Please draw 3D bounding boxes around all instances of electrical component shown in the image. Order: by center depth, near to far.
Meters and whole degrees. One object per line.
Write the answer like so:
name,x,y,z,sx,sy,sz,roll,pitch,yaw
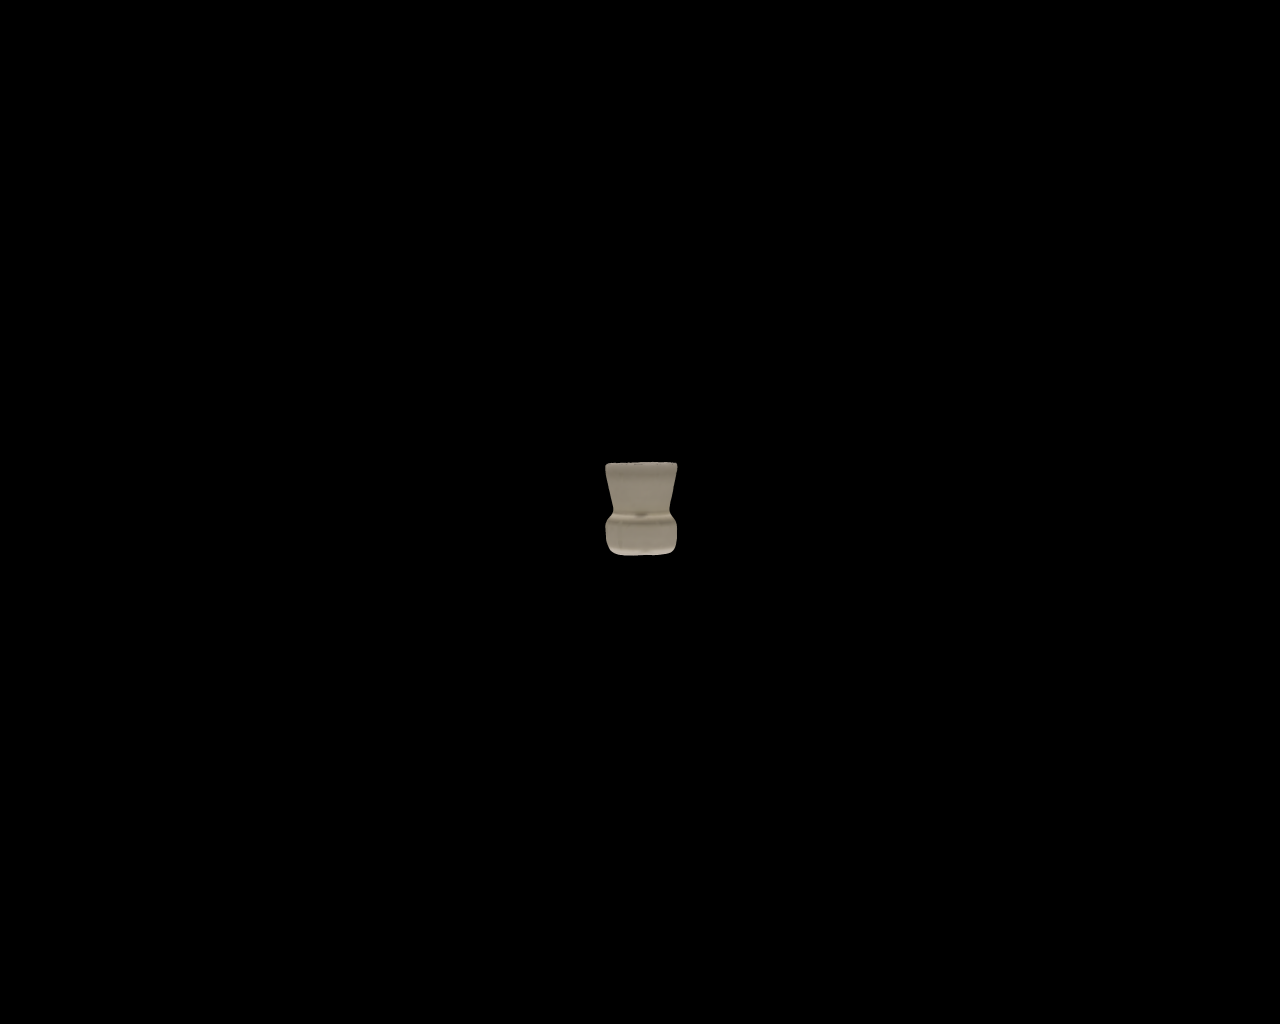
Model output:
electrical component,0.001,-0.003,0.650,0.045,0.055,0.045,0,4,0
